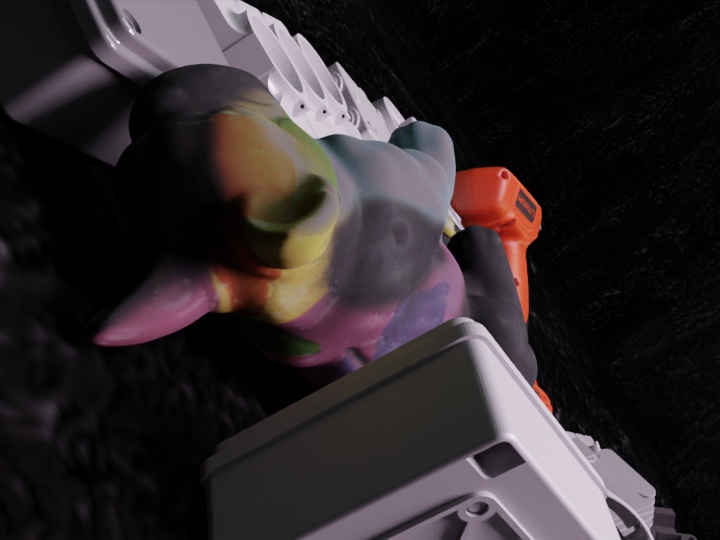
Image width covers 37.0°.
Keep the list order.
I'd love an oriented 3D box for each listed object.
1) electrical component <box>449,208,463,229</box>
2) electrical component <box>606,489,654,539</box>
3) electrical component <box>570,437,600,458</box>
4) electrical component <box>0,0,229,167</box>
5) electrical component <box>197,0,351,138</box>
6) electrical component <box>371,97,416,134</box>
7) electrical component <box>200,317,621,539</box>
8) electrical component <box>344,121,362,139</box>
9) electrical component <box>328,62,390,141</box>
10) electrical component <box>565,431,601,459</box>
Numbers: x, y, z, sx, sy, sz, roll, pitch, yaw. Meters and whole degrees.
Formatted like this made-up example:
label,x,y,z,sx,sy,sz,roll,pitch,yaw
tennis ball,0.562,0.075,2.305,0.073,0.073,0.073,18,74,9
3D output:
label,x,y,z,sx,sy,sz,roll,pitch,yaw
electrical component,0.060,-0.038,0.932,0.053,0.059,0.095,59,12,0
electrical component,0.109,0.160,0.575,0.099,0.099,0.064,59,6,1
electrical component,0.136,0.139,0.782,0.040,0.078,0.040,-17,90,-72
electrical component,-0.106,-0.101,0.426,0.108,0.056,0.109,63,13,18
electrical component,-0.058,-0.098,0.599,0.089,0.062,0.150,59,12,1
electrical component,0.034,-0.109,0.996,0.108,0.060,0.108,55,12,-18
electrical component,0.021,0.085,0.362,0.108,0.109,0.056,50,18,-37
electrical component,-0.001,-0.055,0.744,0.138,0.052,0.073,49,16,-40
electrical component,-0.006,-0.105,0.856,0.100,0.048,0.099,43,19,-53
electrical component,0.183,0.185,0.884,0.089,0.062,0.150,63,13,18
